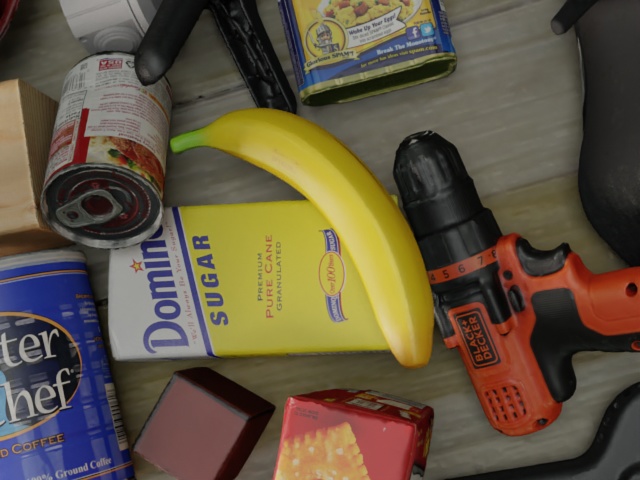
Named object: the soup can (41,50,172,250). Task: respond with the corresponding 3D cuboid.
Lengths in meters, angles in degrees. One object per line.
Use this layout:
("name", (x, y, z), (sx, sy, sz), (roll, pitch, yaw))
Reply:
("soup can", (-0.123, -0.054, 0.626), (0.068, 0.068, 0.102), (-8, 48, 6))

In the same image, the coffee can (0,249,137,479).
("coffee can", (-0.173, 0.086, 0.625), (0.103, 0.102, 0.140), (-15, 84, 5))

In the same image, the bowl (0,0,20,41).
("bowl", (-0.256, -0.162, 0.681), (0.162, 0.055, 0.162), (-1, 85, 7))

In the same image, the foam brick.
("foam brick", (-0.066, 0.109, 0.623), (0.053, 0.078, 0.051), (29, 90, 10))

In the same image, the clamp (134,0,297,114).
("clamp", (-0.058, -0.149, 0.649), (0.039, 0.120, 0.171), (-13, 64, 34))

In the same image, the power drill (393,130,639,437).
("power drill", (0.141, 0.006, 0.575), (0.188, 0.057, 0.184), (-19, 97, 35))

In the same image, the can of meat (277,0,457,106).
("can of meat", (0.026, -0.133, 0.643), (0.102, 0.057, 0.084), (-14, 85, 5))

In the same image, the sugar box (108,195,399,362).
("sugar box", (-0.038, 0.024, 0.642), (0.176, 0.048, 0.093), (-3, 81, 5))

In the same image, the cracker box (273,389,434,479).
("cracker box", (0.003, 0.188, 0.564), (0.072, 0.164, 0.214), (12, 86, 9))

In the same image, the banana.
("banana", (0.005, -0.016, 0.603), (0.198, 0.037, 0.070), (43, 99, 17))

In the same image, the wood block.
("wood block", (-0.259, -0.027, 0.652), (0.206, 0.091, 0.090), (-10, 83, 6))

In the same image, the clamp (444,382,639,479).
("clamp", (0.187, 0.154, 0.608), (0.210, 0.036, 0.164), (-37, 82, 2))
